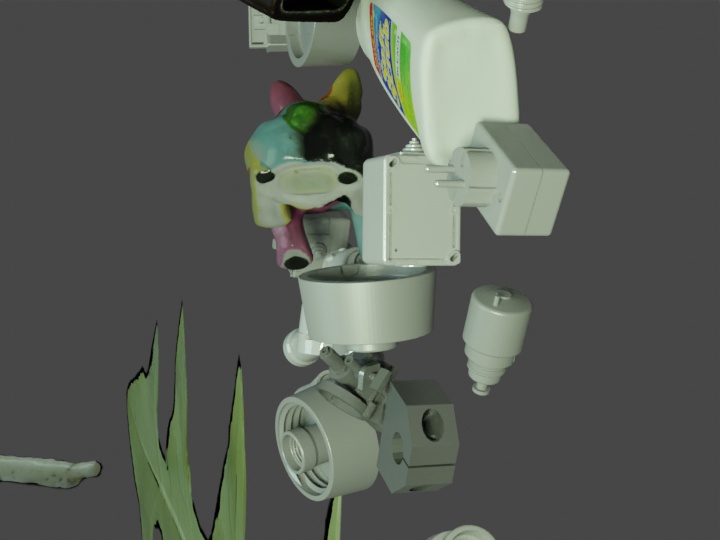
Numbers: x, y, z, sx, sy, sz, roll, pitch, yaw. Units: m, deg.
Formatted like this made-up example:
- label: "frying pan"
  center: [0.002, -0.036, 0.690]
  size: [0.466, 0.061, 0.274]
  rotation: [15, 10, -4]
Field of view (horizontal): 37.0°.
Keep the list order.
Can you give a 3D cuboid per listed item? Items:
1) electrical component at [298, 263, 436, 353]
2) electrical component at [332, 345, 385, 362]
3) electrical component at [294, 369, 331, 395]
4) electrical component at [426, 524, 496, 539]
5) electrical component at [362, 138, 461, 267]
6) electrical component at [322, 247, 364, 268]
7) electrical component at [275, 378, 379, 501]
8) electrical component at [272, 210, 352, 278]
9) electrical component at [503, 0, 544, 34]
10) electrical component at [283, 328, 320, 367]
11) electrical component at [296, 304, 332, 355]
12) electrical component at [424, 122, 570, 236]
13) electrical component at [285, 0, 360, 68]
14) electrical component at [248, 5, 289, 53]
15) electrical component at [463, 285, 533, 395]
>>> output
- label: "electrical component"
  center: [0.007, 0.031, 0.841]
  size: [0.108, 0.108, 0.060]
  rotation: [-161, 66, -70]
- label: "electrical component"
  center: [0.001, 0.082, 0.950]
  size: [0.062, 0.043, 0.043]
  rotation: [-113, 29, -46]
- label: "electrical component"
  center: [-0.037, 0.125, 1.068]
  size: [0.065, 0.044, 0.044]
  rotation: [131, 136, -56]
- label: "electrical component"
  center: [0.068, 0.204, 0.752]
  size: [0.055, 0.045, 0.045]
  rotation: [132, 135, -63]
- label: "electrical component"
  center: [0.037, -0.051, 0.816]
  size: [0.061, 0.062, 0.096]
  rotation: [-175, 85, -71]
- label: "electrical component"
  center: [0.000, 0.000, 0.958]
  size: [0.062, 0.048, 0.048]
  rotation: [-17, 73, 48]
- label: "electrical component"
  center: [-0.038, 0.159, 0.989]
  size: [0.108, 0.060, 0.108]
  rotation: [27, 123, 50]
- label: "electrical component"
  center: [-0.043, -0.033, 1.051]
  size: [0.096, 0.061, 0.061]
  rotation: [-127, 41, -60]
- label: "electrical component"
  center: [0.103, -0.176, 0.667]
  size: [0.035, 0.035, 0.061]
  rotation: [-110, 20, -45]
- label: "electrical component"
  center: [-0.054, 0.077, 1.119]
  size: [0.046, 0.040, 0.040]
  rotation: [145, 123, -60]
- label: "electrical component"
  center: [-0.032, 0.057, 1.033]
  size: [0.055, 0.055, 0.047]
  rotation: [-174, 88, -71]
- label: "electrical component"
  center: [0.079, -0.058, 0.671]
  size: [0.065, 0.077, 0.047]
  rotation: [-116, 31, -52]
- label: "electrical component"
  center: [-0.027, -0.242, 1.004]
  size: [0.108, 0.060, 0.108]
  rotation: [180, 90, -71]
- label: "electrical component"
  center: [-0.077, -0.294, 1.115]
  size: [0.063, 0.079, 0.121]
  rotation: [120, 148, -85]
- label: "electrical component"
  center: [0.087, 0.046, 0.704]
  size: [0.040, 0.040, 0.078]
  rotation: [-121, 36, -57]
